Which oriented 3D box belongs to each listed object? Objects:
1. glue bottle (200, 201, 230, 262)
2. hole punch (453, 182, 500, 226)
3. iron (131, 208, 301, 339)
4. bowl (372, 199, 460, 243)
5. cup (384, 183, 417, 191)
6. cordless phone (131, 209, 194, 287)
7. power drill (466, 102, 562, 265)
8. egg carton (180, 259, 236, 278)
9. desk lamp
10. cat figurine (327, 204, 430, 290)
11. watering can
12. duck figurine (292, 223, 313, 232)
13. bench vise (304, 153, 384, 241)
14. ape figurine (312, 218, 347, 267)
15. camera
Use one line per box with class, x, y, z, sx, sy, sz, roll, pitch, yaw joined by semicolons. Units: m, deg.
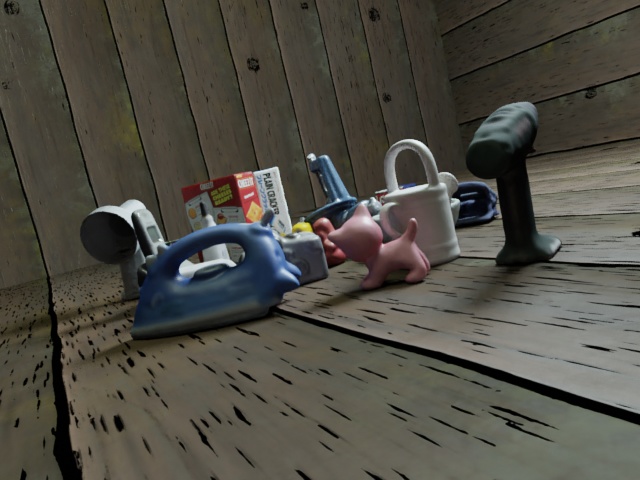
glue bottle;-0.199;0.012;1.075;0.037;0.173;0.078;-12;6;5
hole punch;0.315;-0.081;1.215;0.108;0.091;0.101;-9;7;32
iron;-0.162;0.048;0.819;0.258;0.141;0.118;-13;6;0
bowl;0.180;-0.023;1.054;0.167;0.075;0.167;-13;6;2
cup;0.230;-0.101;1.559;0.092;0.095;0.117;-14;6;-8
cordless phone;-0.294;0.025;1.094;0.094;0.185;0.148;-12;7;11
power drill;0.266;-0.081;0.776;0.075;0.208;0.230;-9;8;34
egg carton;-0.206;0.079;0.967;0.150;0.069;0.107;-13;6;-2
desk lamp;-0.414;0.020;1.256;0.118;0.213;0.203;-12;6;7
cat figurine;0.081;0.005;0.805;0.127;0.118;0.067;-11;7;14
watering can;0.154;-0.062;0.901;0.100;0.194;0.173;-10;7;28
duck figurine;-0.026;0.006;1.169;0.105;0.086;0.077;-17;7;-29
bench vise;0.048;-0.083;1.191;0.206;0.220;0.122;-9;8;33
ape figurine;0.010;0.004;1.086;0.076;0.092;0.077;-14;7;-12
camera;-0.074;0.029;0.999;0.143;0.101;0.136;-15;6;-14
